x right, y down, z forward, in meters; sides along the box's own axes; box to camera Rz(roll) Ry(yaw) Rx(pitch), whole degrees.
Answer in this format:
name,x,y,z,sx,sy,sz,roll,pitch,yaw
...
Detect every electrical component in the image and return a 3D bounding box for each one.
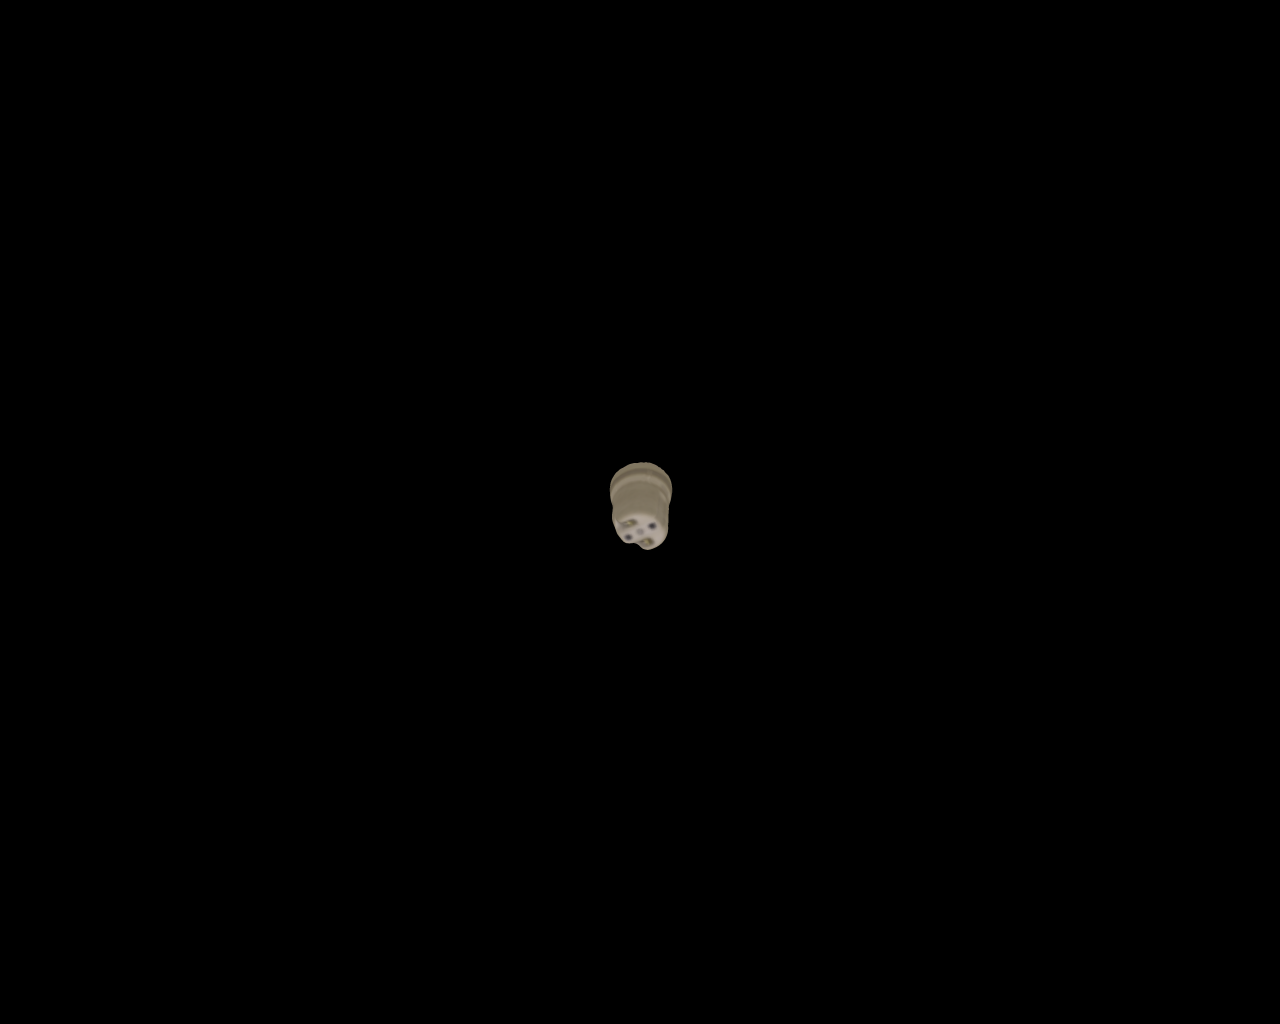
name,x,y,z,sx,sy,sz,roll,pitch,yaw
electrical component,0.001,-0.003,0.650,0.040,0.040,0.046,0,40,0
